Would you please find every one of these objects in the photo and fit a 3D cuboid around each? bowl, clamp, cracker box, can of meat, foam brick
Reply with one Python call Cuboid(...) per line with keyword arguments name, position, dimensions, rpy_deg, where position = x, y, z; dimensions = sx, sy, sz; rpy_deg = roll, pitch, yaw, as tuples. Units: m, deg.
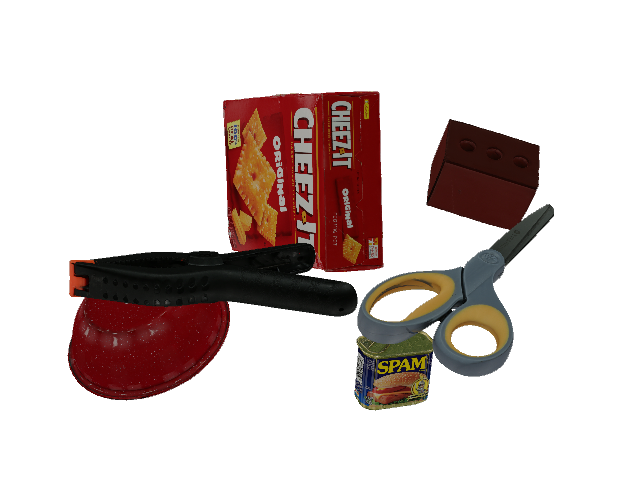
Cuboid(name="bowl", position=(-0.169, 0.071, 1.002), dimensions=(0.162, 0.055, 0.162), rpy_deg=(-9, 42, 8))
Cuboid(name="clamp", position=(-0.080, 0.030, 0.804), dimensions=(0.209, 0.036, 0.165), rpy_deg=(-1, 10, -18))
Cuboid(name="cracker box", position=(-0.023, -0.062, 1.052), dimensions=(0.072, 0.164, 0.214), rpy_deg=(-6, 8, -28))
Cuboid(name="can of meat", position=(0.096, 0.170, 1.400), dimensions=(0.102, 0.084, 0.057), rpy_deg=(-4, 25, -19))
Cuboid(name="foam brick", position=(0.129, -0.051, 0.844), dimensions=(0.078, 0.053, 0.051), rpy_deg=(16, -45, -3))

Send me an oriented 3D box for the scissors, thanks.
Cuboid(name="scissors", position=(0.111, 0.028, 0.647), dimensions=(0.201, 0.016, 0.096), rpy_deg=(-20, 43, -35))
